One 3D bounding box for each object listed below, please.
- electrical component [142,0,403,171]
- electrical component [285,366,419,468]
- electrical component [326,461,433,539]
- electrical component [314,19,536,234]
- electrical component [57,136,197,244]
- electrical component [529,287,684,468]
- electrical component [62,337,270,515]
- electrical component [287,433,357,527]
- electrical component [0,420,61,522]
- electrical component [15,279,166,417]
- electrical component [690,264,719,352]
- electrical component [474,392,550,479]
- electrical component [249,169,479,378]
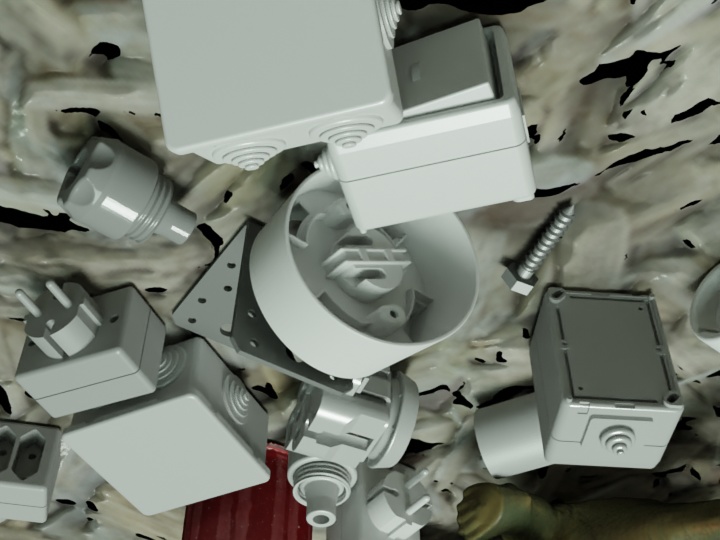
[{"bbox_3d":[-0.033,-0.093,0.423,0.100,0.099,0.048,-11,174,11],"label":"electrical component"},{"bbox_3d":[-0.002,0.080,0.613,0.057,0.058,0.078,19,131,-13],"label":"electrical component"},{"bbox_3d":[0.019,0.149,0.660,0.047,0.083,0.075,27,128,-23],"label":"electrical component"},{"bbox_3d":[0.023,-0.063,0.472,0.096,0.061,0.061,-11,133,11],"label":"electrical component"},{"bbox_3d":[-0.108,-0.034,0.514,0.062,0.043,0.043,30,127,-27],"label":"electrical component"},{"bbox_3d":[0.128,0.064,0.570,0.062,0.096,0.061,4,134,-3],"label":"electrical component"},{"bbox_3d":[-0.110,0.091,0.629,0.100,0.048,0.099,-19,131,17],"label":"electrical component"},{"bbox_3d":[-0.023,0.125,0.652,0.043,0.062,0.043,0,134,0],"label":"electrical component"},{"bbox_3d":[-0.234,0.134,0.671,0.083,0.047,0.075,9,133,-8],"label":"electrical component"},{"bbox_3d":[-0.153,0.033,0.573,0.066,0.047,0.076,-16,133,16],"label":"electrical component"},{"bbox_3d":[0.207,0.024,0.562,0.047,0.055,0.055,28,128,-19],"label":"electrical component"},{"bbox_3d":[0.113,0.092,0.633,0.081,0.043,0.043,-20,131,18],"label":"electrical component"},{"bbox_3d":[0.000,0.000,0.511,0.099,0.099,0.064,30,133,-26],"label":"electrical component"}]
